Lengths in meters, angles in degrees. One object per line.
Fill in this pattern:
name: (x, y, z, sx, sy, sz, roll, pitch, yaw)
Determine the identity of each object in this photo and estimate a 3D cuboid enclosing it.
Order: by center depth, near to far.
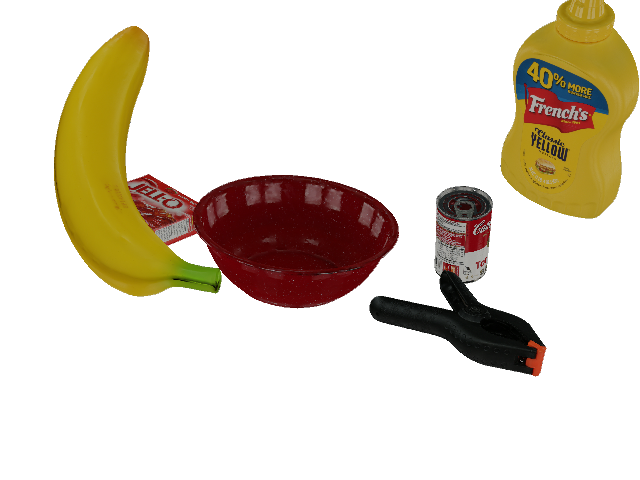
banana: (-0.108, -0.040, 0.568, 0.069, 0.198, 0.037, -10, -36, -15)
mustard bottle: (0.192, -0.110, 0.815, 0.096, 0.192, 0.058, 32, 54, 29)
bowl: (-0.021, 0.007, 0.843, 0.162, 0.055, 0.162, 4, 28, -2)
clamp: (0.146, 0.076, 1.023, 0.172, 0.039, 0.120, 25, 37, 30)
gelatin box: (-0.167, -0.029, 1.044, 0.089, 0.030, 0.073, 30, 35, 31)
soup can: (0.174, -0.006, 1.311, 0.068, 0.102, 0.068, -1, 37, 1)
